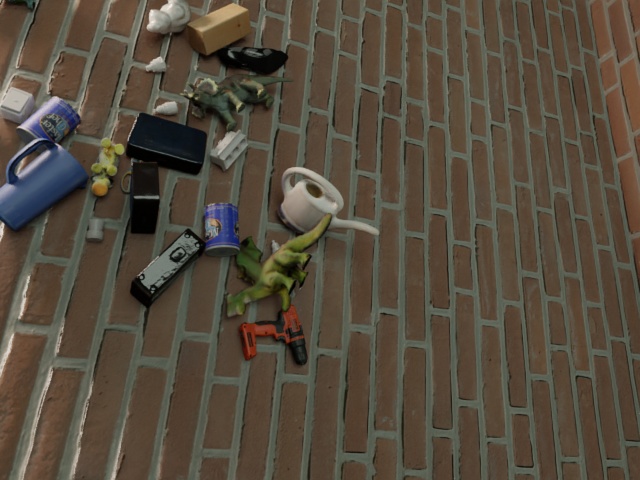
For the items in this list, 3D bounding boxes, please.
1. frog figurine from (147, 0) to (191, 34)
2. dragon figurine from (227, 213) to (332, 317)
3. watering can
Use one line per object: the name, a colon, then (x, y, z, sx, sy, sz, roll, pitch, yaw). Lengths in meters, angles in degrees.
frog figurine: (-0.504, -0.740, 1.727, 0.136, 0.163, 0.121, -25, -49, 29)
dragon figurine: (-0.148, 0.060, 1.549, 0.244, 0.415, 0.120, 23, -17, 17)
watering can: (0.005, -0.082, 1.635, 0.220, 0.347, 0.106, -46, 5, 44)
